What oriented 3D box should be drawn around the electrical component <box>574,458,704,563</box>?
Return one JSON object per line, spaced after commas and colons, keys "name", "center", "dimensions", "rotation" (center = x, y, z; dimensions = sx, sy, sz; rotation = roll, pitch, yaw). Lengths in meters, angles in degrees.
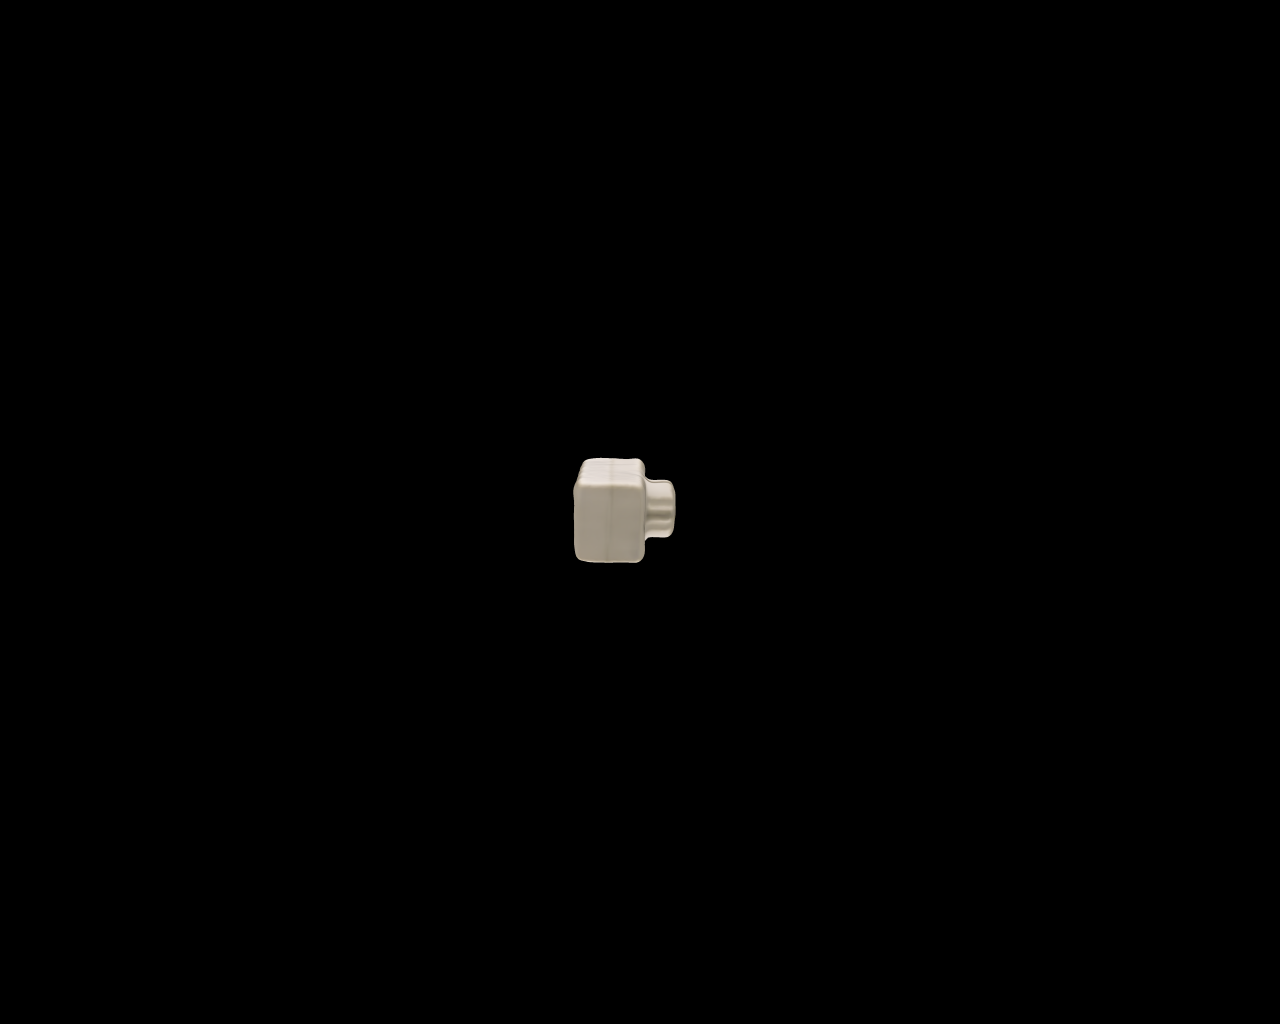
{"name": "electrical component", "center": [0.001, -0.003, 0.650], "dimensions": [0.076, 0.047, 0.083], "rotation": [0, 13, 0]}
